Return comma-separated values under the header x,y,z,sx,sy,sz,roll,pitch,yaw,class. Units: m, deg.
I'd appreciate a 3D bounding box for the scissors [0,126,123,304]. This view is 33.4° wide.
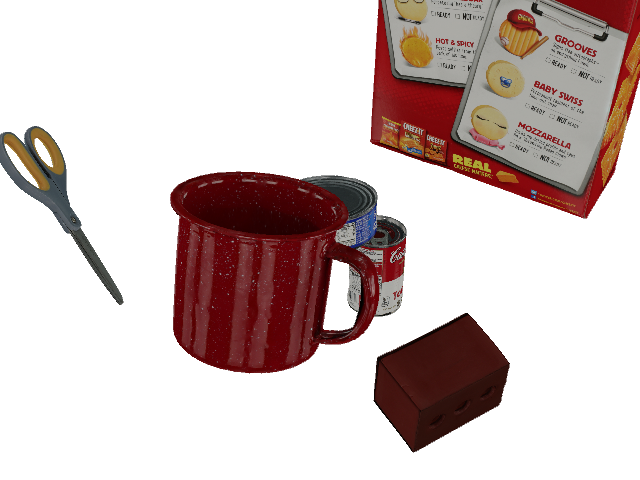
x,y,z,sx,sy,sz,roll,pitch,yaw,class
-0.250,-0.034,1.068,0.016,0.201,0.096,-26,27,22,scissors

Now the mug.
x,y,z,sx,sy,sz,roll,pitch,yaw,class
-0.025,0.020,0.564,0.117,0.081,0.093,14,24,17,mug

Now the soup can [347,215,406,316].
x,y,z,sx,sy,sz,roll,pitch,yaw,class
0.065,0.031,1.262,0.068,0.102,0.068,0,32,0,soup can

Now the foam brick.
x,y,z,sx,sy,sz,roll,pitch,yaw,class
0.082,0.097,0.730,0.078,0.053,0.051,-25,52,-22,foam brick

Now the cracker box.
x,y,z,sx,sy,sz,roll,pitch,yaw,class
0.122,-0.136,0.679,0.164,0.214,0.072,22,46,21,cracker box

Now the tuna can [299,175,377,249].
x,y,z,sx,sy,sz,roll,pitch,yaw,class
0.006,-0.022,0.909,0.086,0.034,0.086,-2,29,1,tuna can
